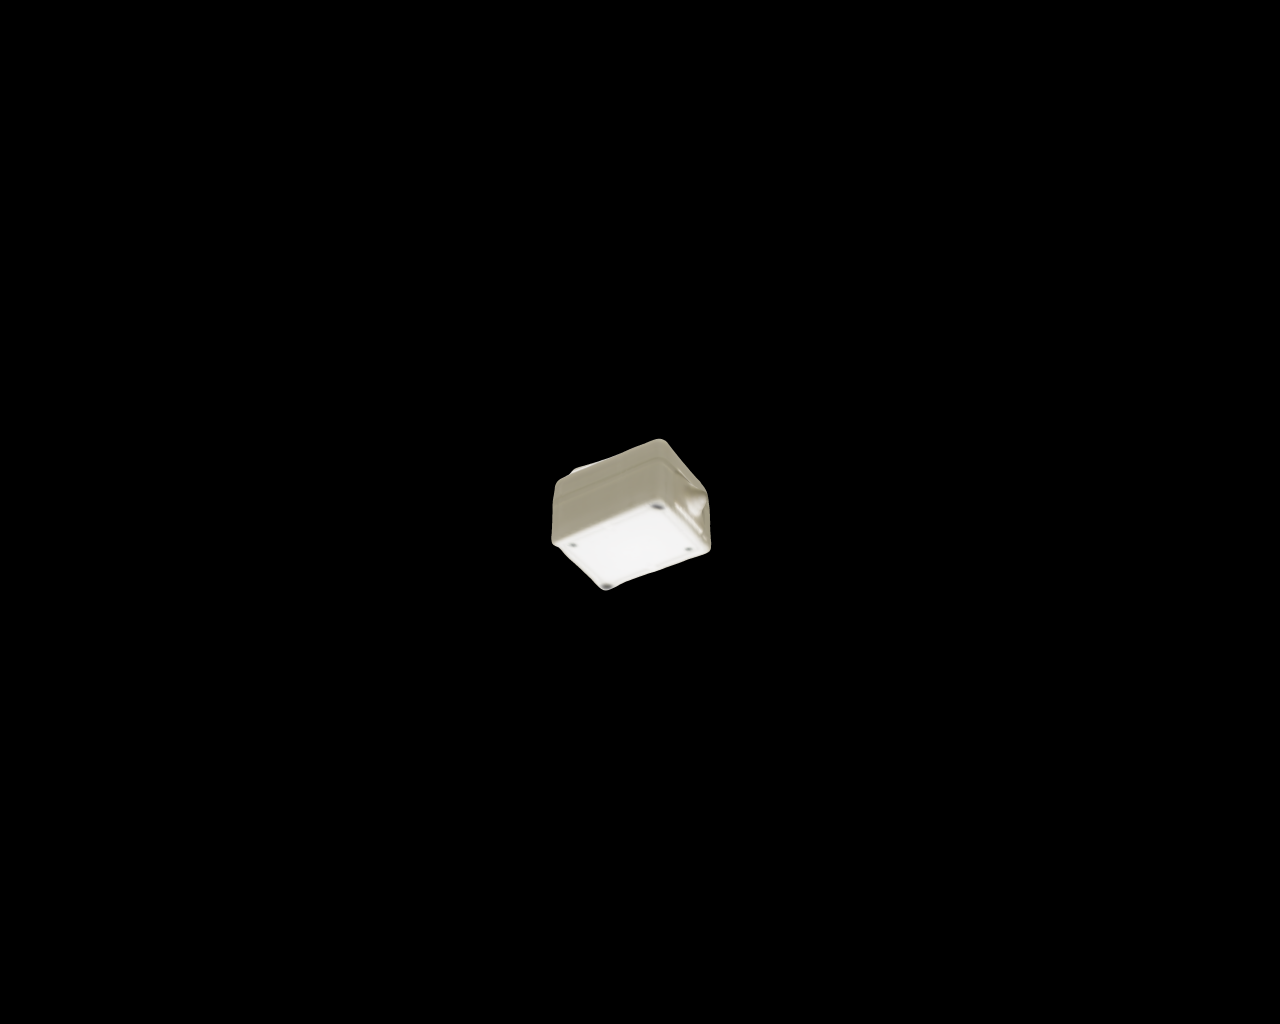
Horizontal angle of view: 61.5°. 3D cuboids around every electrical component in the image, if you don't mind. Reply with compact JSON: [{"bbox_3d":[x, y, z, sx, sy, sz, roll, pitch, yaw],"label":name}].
[{"bbox_3d":[0.001,-0.003,0.650,0.096,0.061,0.061,-21,-45,24],"label":"electrical component"}]
